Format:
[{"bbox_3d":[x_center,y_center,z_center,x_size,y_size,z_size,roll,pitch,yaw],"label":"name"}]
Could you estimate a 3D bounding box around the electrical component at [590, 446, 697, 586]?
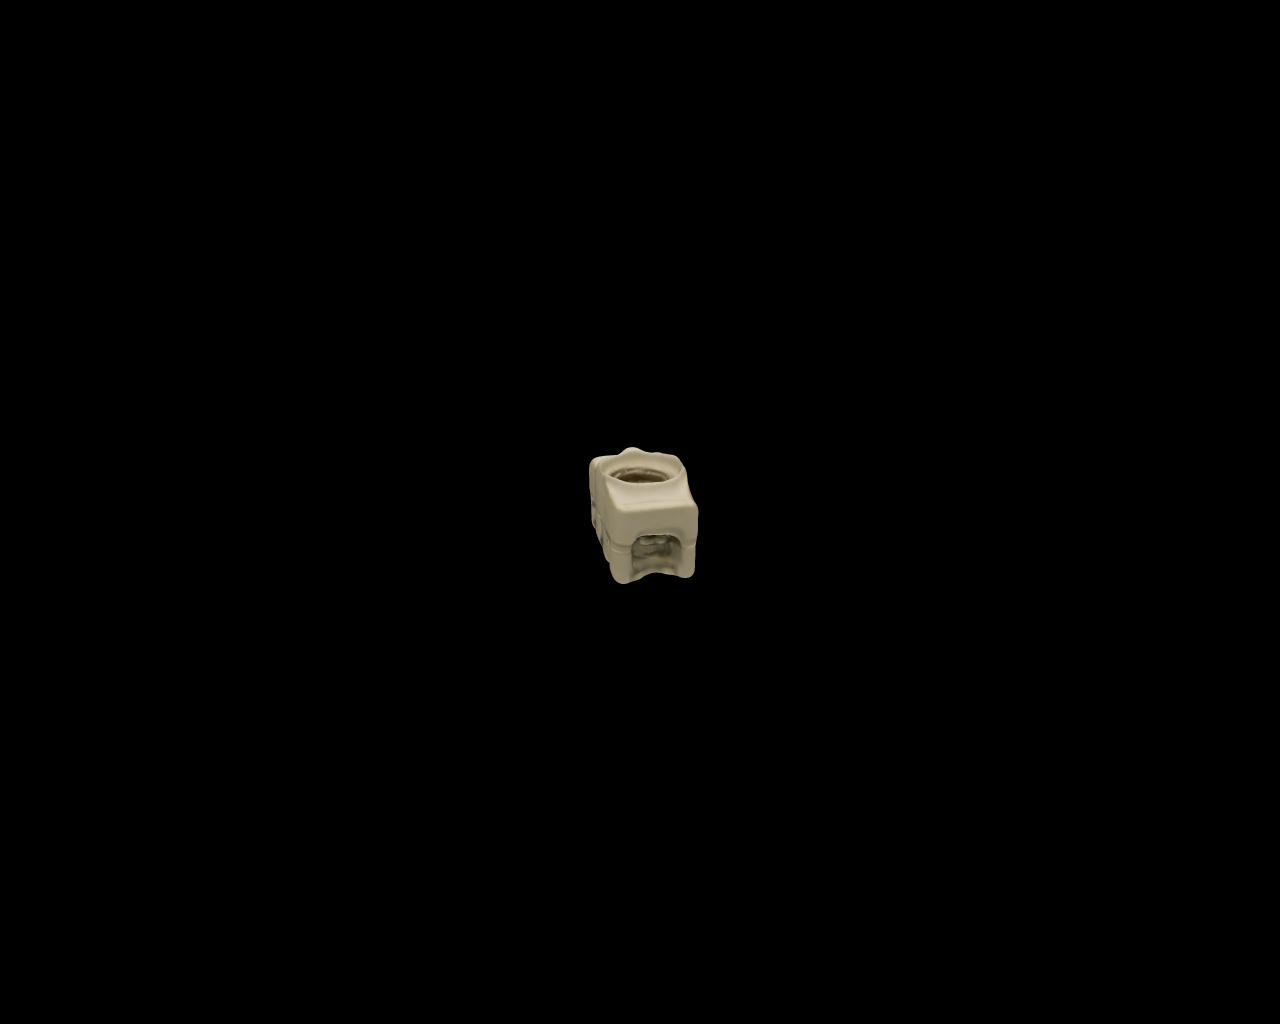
[{"bbox_3d":[0.001,-0.003,0.650,0.050,0.055,0.090,-5,25,-10],"label":"electrical component"}]
